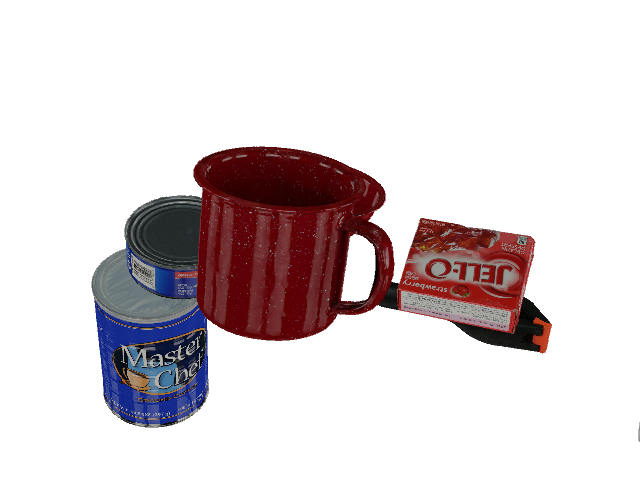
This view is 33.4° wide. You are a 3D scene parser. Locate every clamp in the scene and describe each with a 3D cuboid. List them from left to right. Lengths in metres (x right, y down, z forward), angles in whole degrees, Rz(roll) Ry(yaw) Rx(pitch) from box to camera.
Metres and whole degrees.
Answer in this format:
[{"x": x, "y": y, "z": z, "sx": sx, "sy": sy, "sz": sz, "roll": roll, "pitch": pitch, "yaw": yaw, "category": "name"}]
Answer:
[{"x": 0.148, "y": 0.057, "z": 1.023, "sx": 0.172, "sy": 0.039, "sz": 0.120, "roll": 22, "pitch": 36, "yaw": 27, "category": "clamp"}]

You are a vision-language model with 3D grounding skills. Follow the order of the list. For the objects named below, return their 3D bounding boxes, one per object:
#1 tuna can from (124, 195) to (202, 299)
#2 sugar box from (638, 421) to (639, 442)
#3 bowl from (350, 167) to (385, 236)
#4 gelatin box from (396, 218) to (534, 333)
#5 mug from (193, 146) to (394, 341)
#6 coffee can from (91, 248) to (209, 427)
[{"x": -0.103, "y": 0.005, "z": 0.799, "sx": 0.086, "sy": 0.034, "sz": 0.086, "roll": 3, "pitch": 39, "yaw": -3, "category": "tuna can"}, {"x": 0.318, "y": 0.147, "z": 0.764, "sx": 0.048, "sy": 0.093, "sz": 0.176, "roll": -21, "pitch": 37, "yaw": -40, "category": "sugar box"}, {"x": -0.008, "y": -0.039, "z": 1.231, "sx": 0.162, "sy": 0.055, "sz": 0.162, "roll": 6, "pitch": 27, "yaw": -3, "category": "bowl"}, {"x": 0.108, "y": 0.024, "z": 0.789, "sx": 0.089, "sy": 0.073, "sz": 0.030, "roll": 10, "pitch": -40, "yaw": 14, "category": "gelatin box"}, {"x": -0.015, "y": 0.005, "z": 0.582, "sx": 0.117, "sy": 0.081, "sz": 0.093, "roll": 16, "pitch": 25, "yaw": 20, "category": "mug"}, {"x": -0.155, "y": 0.089, "z": 0.993, "sx": 0.103, "sy": 0.140, "sz": 0.103, "roll": 2, "pitch": 39, "yaw": -2, "category": "coffee can"}]
